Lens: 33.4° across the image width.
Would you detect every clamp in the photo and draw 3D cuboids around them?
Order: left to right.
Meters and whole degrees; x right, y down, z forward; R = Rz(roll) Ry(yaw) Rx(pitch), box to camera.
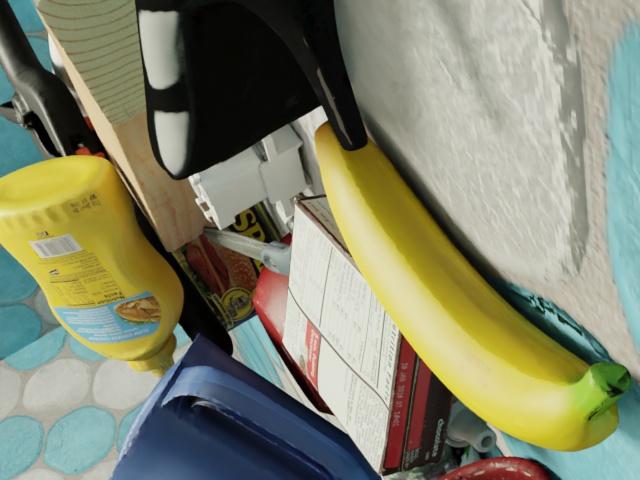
[{"bbox_3d":[-0.209,-0.096,0.794,0.171,0.039,0.120,54,161,28],"label":"clamp"},{"bbox_3d":[-0.139,0.003,0.831,0.165,0.036,0.210,11,122,51],"label":"clamp"}]

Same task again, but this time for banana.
[{"bbox_3d":[0.051,0.019,0.393,0.198,0.037,0.070,46,144,50],"label":"banana"}]

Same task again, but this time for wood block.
[{"bbox_3d":[-0.093,-0.081,0.670,0.091,0.090,0.206,57,170,17],"label":"wood block"}]

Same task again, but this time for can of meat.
[{"bbox_3d":[-0.072,0.017,0.877,0.102,0.084,0.057,61,171,-8],"label":"can of meat"}]

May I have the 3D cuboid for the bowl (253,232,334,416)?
[{"bbox_3d":[0.000,0.067,0.740,0.162,0.055,0.162,57,170,15],"label":"bowl"}]

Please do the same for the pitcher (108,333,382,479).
[{"bbox_3d":[-0.019,0.176,0.739,0.243,0.145,0.149,31,-169,-2],"label":"pitcher"}]

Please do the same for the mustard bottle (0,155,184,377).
[{"bbox_3d":[-0.150,0.030,0.756,0.058,0.096,0.191,-80,-27,-47],"label":"mustard bottle"}]

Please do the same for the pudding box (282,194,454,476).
[{"bbox_3d":[0.022,0.040,0.501,0.114,0.039,0.090,47,139,49],"label":"pudding box"}]

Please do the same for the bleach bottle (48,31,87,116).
[{"bbox_3d":[-0.144,-0.144,0.773,0.251,0.102,0.068,133,135,-73],"label":"bleach bottle"}]

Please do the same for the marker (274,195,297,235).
[{"bbox_3d":[-0.004,0.001,0.667,0.121,0.020,0.020,57,170,16],"label":"marker"}]

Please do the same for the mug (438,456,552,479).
[{"bbox_3d":[0.091,0.157,0.479,0.117,0.093,0.081,-19,110,44],"label":"mug"}]

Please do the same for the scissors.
[{"bbox_3d":[-0.012,0.026,0.653,0.096,0.016,0.202,58,157,-12],"label":"scissors"}]
